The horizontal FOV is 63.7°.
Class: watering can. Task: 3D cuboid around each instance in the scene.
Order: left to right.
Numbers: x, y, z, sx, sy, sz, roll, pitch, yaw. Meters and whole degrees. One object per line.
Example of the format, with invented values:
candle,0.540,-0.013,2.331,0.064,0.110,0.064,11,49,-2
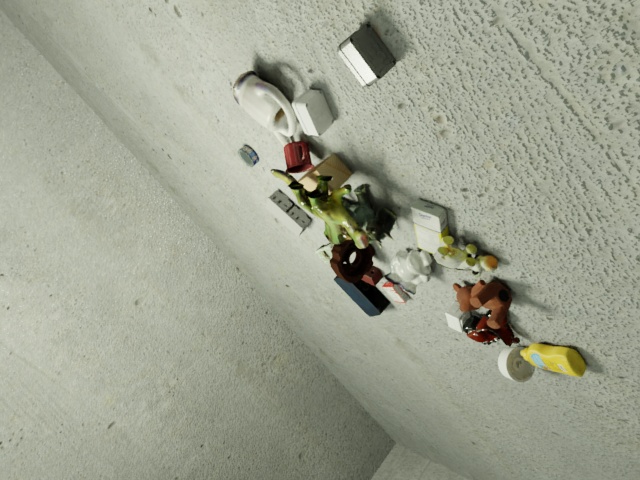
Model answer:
watering can,-0.160,-0.392,1.596,0.225,0.105,0.343,41,167,9

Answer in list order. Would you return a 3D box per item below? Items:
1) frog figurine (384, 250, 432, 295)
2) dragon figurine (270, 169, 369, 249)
frog figurine,0.302,0.081,1.667,0.139,0.123,0.156,43,122,24
dragon figurine,0.005,-0.079,1.568,0.414,0.123,0.237,29,144,46
